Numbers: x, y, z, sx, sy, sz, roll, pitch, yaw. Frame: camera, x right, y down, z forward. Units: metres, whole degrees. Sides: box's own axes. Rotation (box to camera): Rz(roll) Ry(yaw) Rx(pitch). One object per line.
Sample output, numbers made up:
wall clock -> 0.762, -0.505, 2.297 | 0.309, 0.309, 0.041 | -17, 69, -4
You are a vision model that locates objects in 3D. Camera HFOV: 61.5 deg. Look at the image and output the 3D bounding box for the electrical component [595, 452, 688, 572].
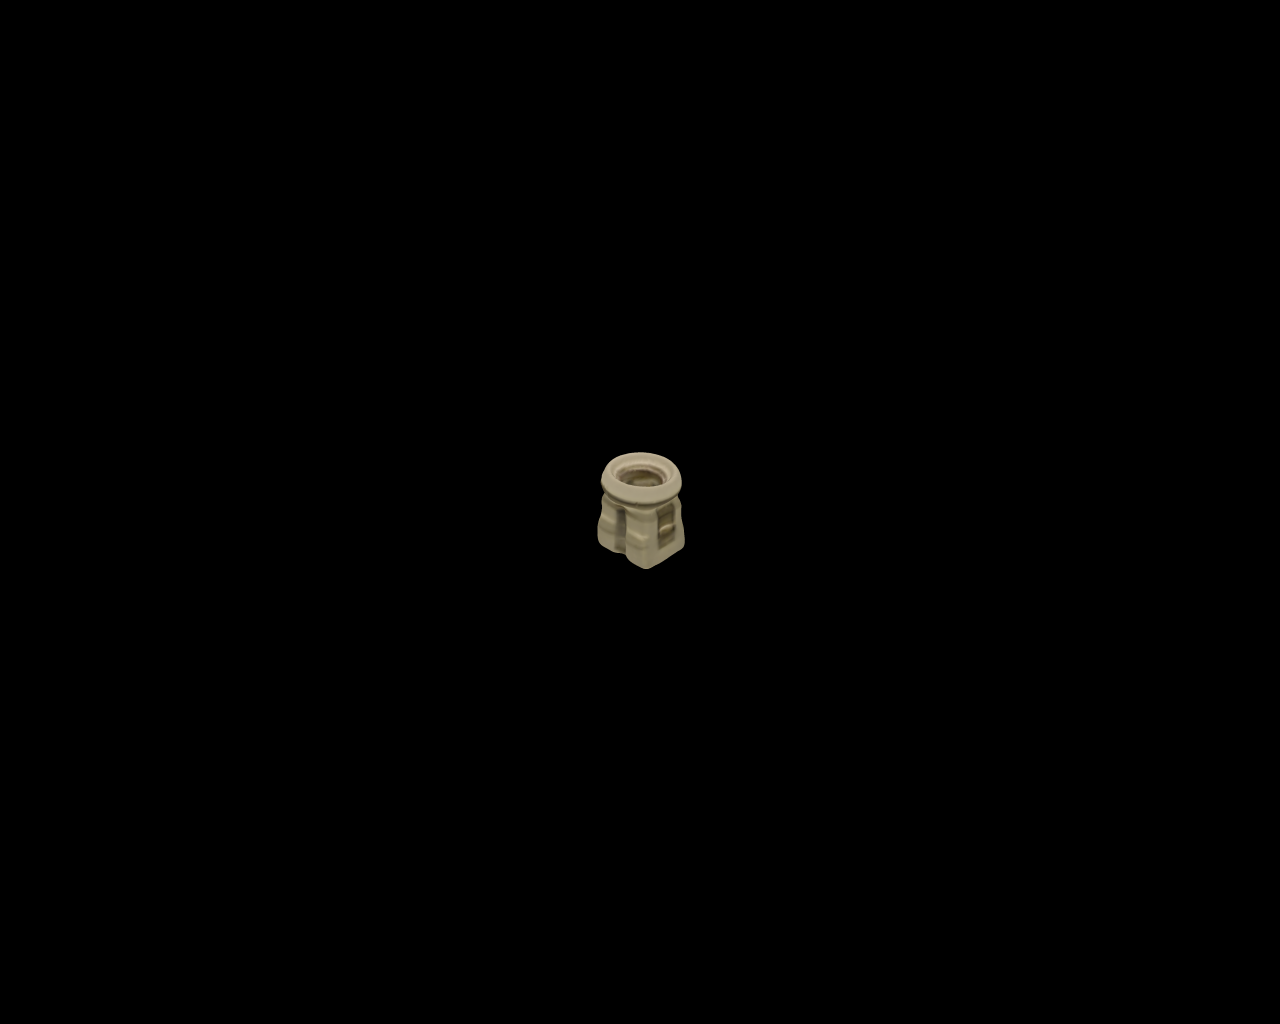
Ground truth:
electrical component -> 0.001, -0.003, 0.650 | 0.066, 0.055, 0.048 | 27, 42, 36
